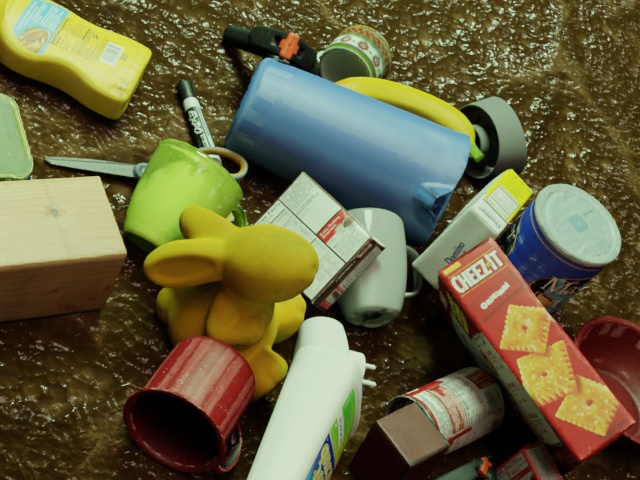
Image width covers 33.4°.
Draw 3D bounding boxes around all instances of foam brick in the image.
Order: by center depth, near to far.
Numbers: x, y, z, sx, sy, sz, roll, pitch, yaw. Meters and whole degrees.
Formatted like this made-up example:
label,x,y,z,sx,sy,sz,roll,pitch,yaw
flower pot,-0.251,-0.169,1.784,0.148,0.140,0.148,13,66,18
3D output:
label,x,y,z,sx,sy,sz,roll,pitch,yaw
foam brick,0.071,0.193,0.956,0.052,0.078,0.051,-19,58,-37

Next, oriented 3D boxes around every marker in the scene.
label,x,y,z,sx,sy,sz,roll,pitch,yaw
marker,-0.130,-0.123,1.138,0.020,0.020,0.121,-3,57,-32

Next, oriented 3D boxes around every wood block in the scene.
label,x,y,z,sx,sy,sz,roll,pitch,yaw
wood block,-0.281,0.012,0.896,0.205,0.090,0.091,-6,57,-33

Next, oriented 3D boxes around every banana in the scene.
label,x,y,z,sx,sy,sz,roll,pitch,yaw
banana,0.102,-0.151,1.222,0.197,0.037,0.069,20,28,-13

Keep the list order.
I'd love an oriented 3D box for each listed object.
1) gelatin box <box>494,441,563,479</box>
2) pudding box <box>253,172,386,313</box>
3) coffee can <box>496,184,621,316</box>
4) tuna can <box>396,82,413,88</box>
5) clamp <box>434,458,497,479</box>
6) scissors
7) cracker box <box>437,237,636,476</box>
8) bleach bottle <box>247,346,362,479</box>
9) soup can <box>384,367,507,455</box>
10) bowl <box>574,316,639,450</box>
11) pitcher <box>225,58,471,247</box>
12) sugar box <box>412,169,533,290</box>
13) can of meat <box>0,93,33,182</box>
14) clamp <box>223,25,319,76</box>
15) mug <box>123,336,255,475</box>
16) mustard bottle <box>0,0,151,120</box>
label,x,y,z,sx,sy,sz,roll,pitch,yaw
gelatin box,0.200,0.244,0.996,0.030,0.073,0.089,-9,60,-33
pudding box,-0.007,0.001,1.046,0.114,0.090,0.039,44,2,30
coffee can,0.239,0.022,1.148,0.102,0.140,0.103,15,49,-19
tuna can,0.095,-0.146,1.274,0.086,0.034,0.086,15,49,-19
clamp,0.107,0.272,0.946,0.164,0.036,0.209,25,43,-2
scissors,-0.164,-0.050,1.061,0.201,0.016,0.096,-8,72,-23
cracker box,0.203,0.117,1.033,0.072,0.164,0.214,-34,72,-4
bleach bottle,-0.028,0.196,0.854,0.068,0.103,0.250,11,34,11
soup can,0.120,0.166,1.016,0.102,0.069,0.068,-16,64,-39
bowl,0.323,0.163,1.140,0.162,0.055,0.162,17,47,-19
pitcher,0.027,-0.100,1.147,0.242,0.149,0.145,24,62,-7
sugar box,0.165,-0.013,1.132,0.048,0.093,0.176,45,28,2
can of meat,-0.296,-0.069,0.955,0.057,0.084,0.102,-5,58,-32
clamp,-0.037,-0.207,1.190,0.120,0.039,0.172,17,7,-20
mug,-0.100,0.145,0.903,0.117,0.093,0.081,59,36,-21
mustard bottle,-0.275,-0.200,1.089,0.191,0.058,0.096,26,47,-10
